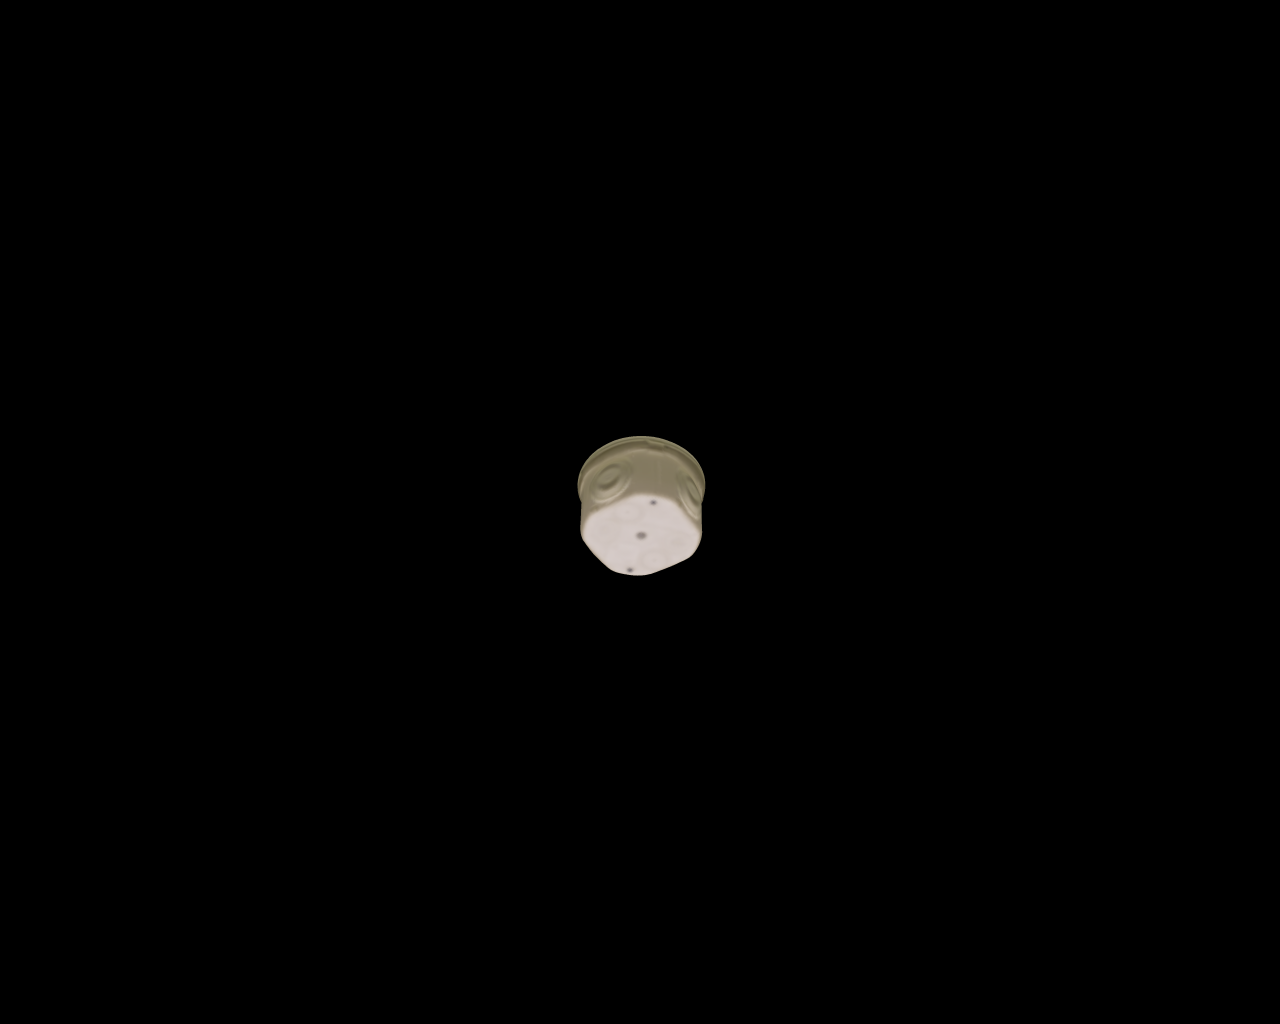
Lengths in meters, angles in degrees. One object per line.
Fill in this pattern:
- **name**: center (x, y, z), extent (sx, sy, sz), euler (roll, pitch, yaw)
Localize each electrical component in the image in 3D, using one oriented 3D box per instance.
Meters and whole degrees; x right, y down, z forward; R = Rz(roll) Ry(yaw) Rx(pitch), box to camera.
- **electrical component**: center (0.001, -0.003, 0.650), extent (0.080, 0.080, 0.051), euler (0, 45, 0)
